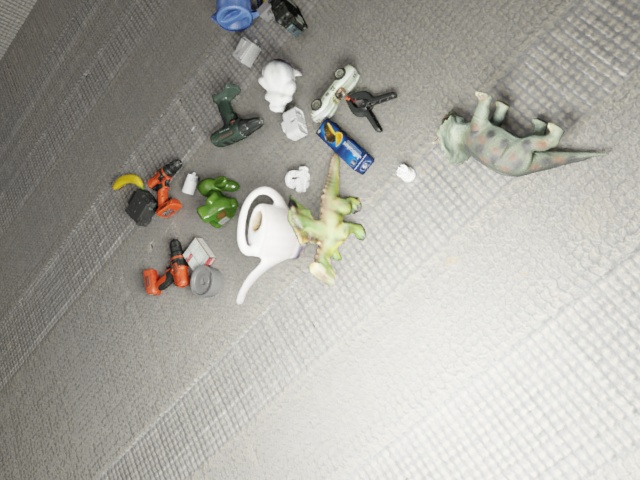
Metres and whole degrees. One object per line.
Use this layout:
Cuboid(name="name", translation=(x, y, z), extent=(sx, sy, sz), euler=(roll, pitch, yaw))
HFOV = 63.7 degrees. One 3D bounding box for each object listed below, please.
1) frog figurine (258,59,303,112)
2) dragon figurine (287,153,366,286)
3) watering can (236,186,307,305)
Cuboid(name="frog figurine", translation=(-0.143, -0.507, 1.693), extent=(0.138, 0.121, 0.161), euler=(21, 81, 16))
Cuboid(name="dragon figurine", translation=(0.004, -0.072, 1.426), extent=(0.121, 0.242, 0.416), euler=(-22, 70, 35))
Cuboid(name="watering can", translation=(-0.147, 0.018, 1.521), extent=(0.104, 0.224, 0.349), euler=(-3, 81, 55))
